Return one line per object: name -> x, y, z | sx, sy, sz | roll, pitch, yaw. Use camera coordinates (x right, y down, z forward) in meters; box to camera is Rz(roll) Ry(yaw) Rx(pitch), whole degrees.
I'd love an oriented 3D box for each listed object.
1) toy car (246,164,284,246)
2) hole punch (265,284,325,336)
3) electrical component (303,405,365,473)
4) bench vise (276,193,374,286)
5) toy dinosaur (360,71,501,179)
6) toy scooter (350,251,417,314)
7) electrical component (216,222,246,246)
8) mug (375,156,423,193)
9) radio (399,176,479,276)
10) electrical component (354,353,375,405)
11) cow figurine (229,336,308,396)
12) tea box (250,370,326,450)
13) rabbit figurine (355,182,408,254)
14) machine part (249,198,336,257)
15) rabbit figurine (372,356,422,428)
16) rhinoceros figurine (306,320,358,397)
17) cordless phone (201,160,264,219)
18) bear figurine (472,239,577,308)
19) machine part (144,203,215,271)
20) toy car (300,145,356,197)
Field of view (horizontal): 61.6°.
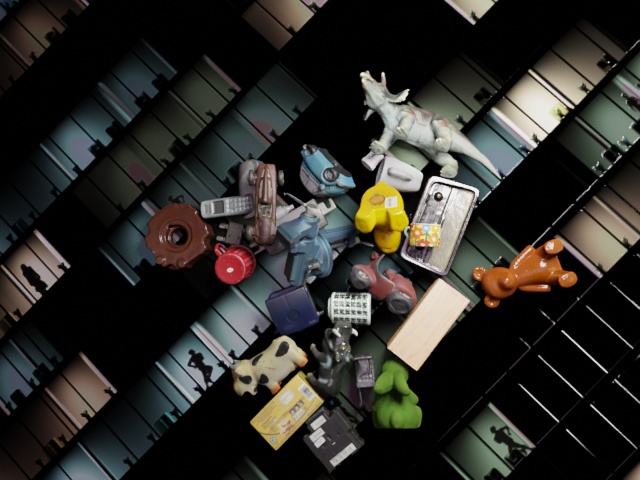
toy car -> -0.132, -0.085, 1.303 | 0.089, 0.053, 0.202 | 2, 89, 0
hole punch -> -0.069, 0.174, 1.345 | 0.142, 0.092, 0.115 | -22, 87, 0
electrical component -> 0.027, 0.480, 1.323 | 0.115, 0.058, 0.134 | -38, 82, 0
bench vise -> 0.004, 0.001, 1.296 | 0.129, 0.240, 0.223 | 31, 124, 46
toy dinosaur -> 0.258, -0.273, 1.329 | 0.405, 0.131, 0.192 | 23, 53, -7
toy scooter -> 0.161, 0.095, 1.322 | 0.184, 0.135, 0.075 | 30, 128, -8
electrical component -> -0.223, -0.013, 1.407 | 0.094, 0.021, 0.063 | 11, 87, 6
mug -> 0.202, -0.160, 1.337 | 0.107, 0.109, 0.080 | 15, 82, -6
radio -> 0.290, -0.037, 1.329 | 0.131, 0.073, 0.229 | 21, 88, 8
electrical component -> 0.111, 0.340, 1.317 | 0.048, 0.075, 0.119 | -8, 80, 5
cow figurine -> -0.139, 0.316, 1.341 | 0.195, 0.085, 0.127 | -42, 88, 4
tea box -> -0.078, 0.420, 1.333 | 0.169, 0.068, 0.098 | -44, 82, 2
rabbit figurine -> 0.151, -0.046, 1.316 | 0.122, 0.173, 0.162 | -14, 41, 8
machine part -> -0.068, -0.031, 1.365 | 0.243, 0.079, 0.079 | -29, 83, 2
rabbit figurine -> 0.172, 0.361, 1.284 | 0.121, 0.159, 0.170 | -6, 69, 15
rhinoceros figurine -> 0.031, 0.283, 1.300 | 0.073, 0.112, 0.190 | 9, 98, -32
cordless phone -> -0.221, -0.124, 1.388 | 0.184, 0.088, 0.146 | -6, 85, 10
bear figurine -> 0.477, 0.083, 1.275 | 0.196, 0.132, 0.120 | -18, 84, -2
machine part -> -0.369, -0.009, 1.406 | 0.179, 0.056, 0.179 | -1, 84, 5
toy car -> 0.003, -0.162, 1.359 | 0.162, 0.109, 0.103 | 46, 109, 16
